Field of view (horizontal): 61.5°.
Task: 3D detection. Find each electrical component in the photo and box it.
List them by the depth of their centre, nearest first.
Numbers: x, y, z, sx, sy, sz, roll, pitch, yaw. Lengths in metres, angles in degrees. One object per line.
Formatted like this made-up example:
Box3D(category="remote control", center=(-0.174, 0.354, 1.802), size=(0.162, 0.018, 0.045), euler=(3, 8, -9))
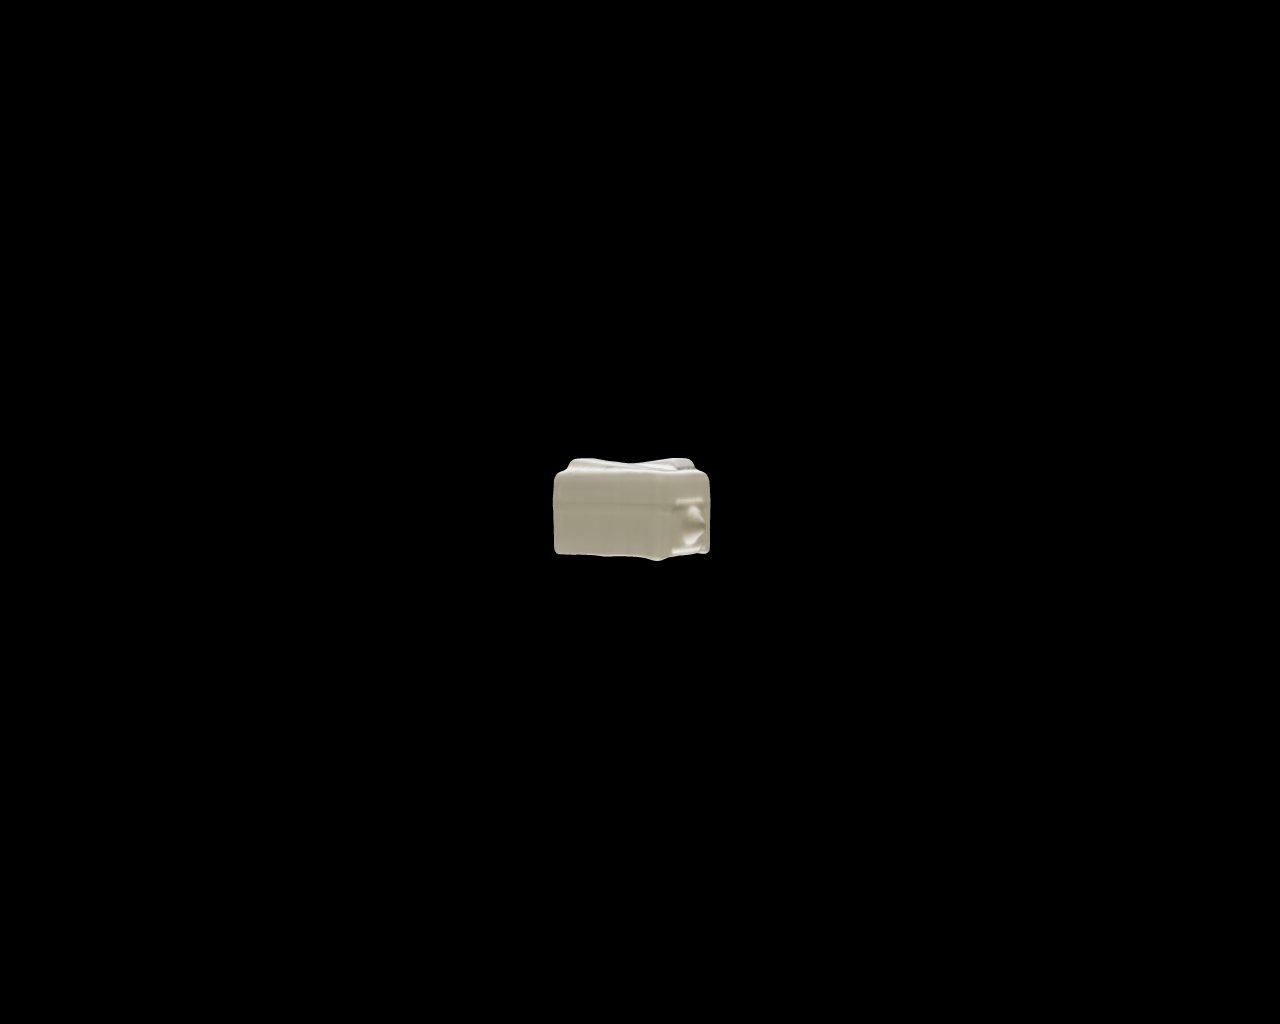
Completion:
Box3D(category="electrical component", center=(0.001, -0.003, 0.650), size=(0.096, 0.061, 0.062), euler=(1, 3, 34))
